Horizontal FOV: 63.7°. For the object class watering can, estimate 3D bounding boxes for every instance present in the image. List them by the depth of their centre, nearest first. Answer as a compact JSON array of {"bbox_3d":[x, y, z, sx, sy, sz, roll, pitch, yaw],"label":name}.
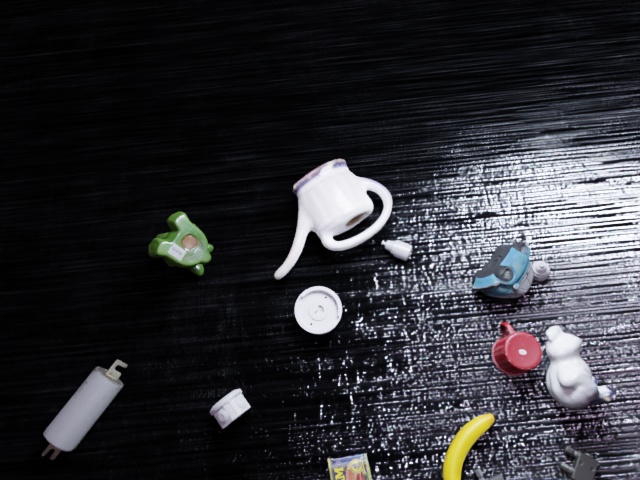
[{"bbox_3d":[0.004,-0.064,1.266,0.349,0.102,0.227,-28,69,-7],"label":"watering can"}]

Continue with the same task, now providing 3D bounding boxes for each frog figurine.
[{"bbox_3d":[0.519,0.270,1.090,0.121,0.139,0.159,-39,91,19],"label":"frog figurine"}]
